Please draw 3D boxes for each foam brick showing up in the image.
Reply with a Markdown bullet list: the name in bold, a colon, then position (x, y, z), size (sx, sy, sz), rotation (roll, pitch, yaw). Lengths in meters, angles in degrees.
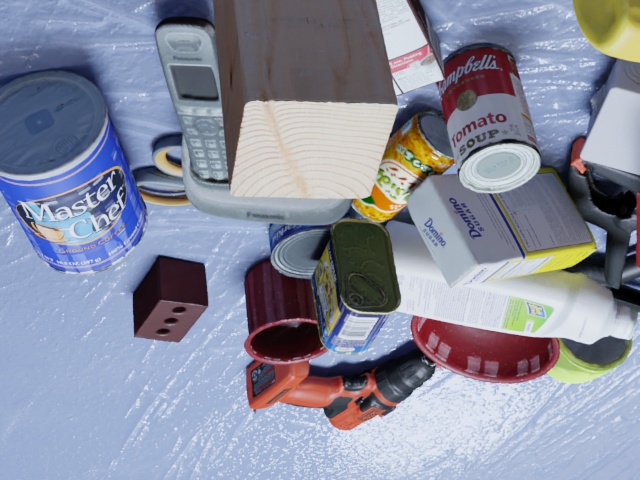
- **foam brick**: position (-0.152, 0.061, 1.078), size (0.052, 0.051, 0.078), rotation (11, 142, -26)

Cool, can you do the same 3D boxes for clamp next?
- **clamp**: position (0.310, 0.053, 1.174), size (0.171, 0.039, 0.120), rotation (-7, 137, 8)
- **clamp**: position (0.311, -0.028, 1.018), size (0.165, 0.036, 0.209), rotation (-15, 136, 36)

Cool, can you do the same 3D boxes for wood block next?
- **wood block**: position (-0.017, -0.135, 0.678), size (0.090, 0.206, 0.091), rotation (0, 146, -12)

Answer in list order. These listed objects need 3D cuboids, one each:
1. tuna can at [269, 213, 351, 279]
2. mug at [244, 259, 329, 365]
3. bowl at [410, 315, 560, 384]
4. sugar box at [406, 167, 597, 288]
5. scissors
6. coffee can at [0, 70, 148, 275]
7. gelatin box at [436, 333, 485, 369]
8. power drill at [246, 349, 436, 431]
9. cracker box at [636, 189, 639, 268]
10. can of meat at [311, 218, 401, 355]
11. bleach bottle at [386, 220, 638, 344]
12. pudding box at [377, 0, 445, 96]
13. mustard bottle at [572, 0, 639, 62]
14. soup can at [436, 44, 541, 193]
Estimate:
- **tuna can**: position (-0.007, 0.001, 1.036), size (0.086, 0.034, 0.086), rotation (-5, 146, -4)
- **mug**: position (-0.022, 0.069, 1.090), size (0.117, 0.081, 0.093), rotation (-3, 146, -7)
- **bowl**: position (0.182, 0.089, 1.159), size (0.162, 0.055, 0.162), rotation (12, 142, 10)
- **sugar box**: position (0.163, -0.014, 0.948), size (0.175, 0.093, 0.048), rotation (-7, 152, -39)
- **scissors**: position (-0.069, -0.057, 0.953), size (0.201, 0.016, 0.096), rotation (-1, 146, -11)
- **coffee can**: position (-0.204, -0.051, 0.855), size (0.103, 0.103, 0.140), rotation (-9, 146, 1)
- **gelatin box**: position (0.179, 0.119, 1.252), size (0.089, 0.030, 0.073), rotation (-7, 146, -3)
- **power drill**: position (0.021, 0.168, 1.267), size (0.187, 0.057, 0.185), rotation (17, 139, -32)
- **cracker box**: position (0.367, -0.057, 0.898), size (0.213, 0.072, 0.164), rotation (-42, 153, -4)
- **can of meat**: position (0.030, 0.045, 0.985), size (0.057, 0.102, 0.084), rotation (3, 145, -17)
- **bleach bottle**: position (0.178, 0.054, 1.037), size (0.251, 0.068, 0.102), rotation (15, 147, 10)
- **pudding box**: position (0.037, -0.153, 0.814), size (0.090, 0.039, 0.113), rotation (-18, 143, 16)
- **mustard bottle**: position (0.283, -0.165, 0.796), size (0.191, 0.096, 0.058), rotation (7, 142, -22)
- **soup can**: position (0.135, -0.097, 0.859), size (0.068, 0.102, 0.068), rotation (-5, 147, -3)
